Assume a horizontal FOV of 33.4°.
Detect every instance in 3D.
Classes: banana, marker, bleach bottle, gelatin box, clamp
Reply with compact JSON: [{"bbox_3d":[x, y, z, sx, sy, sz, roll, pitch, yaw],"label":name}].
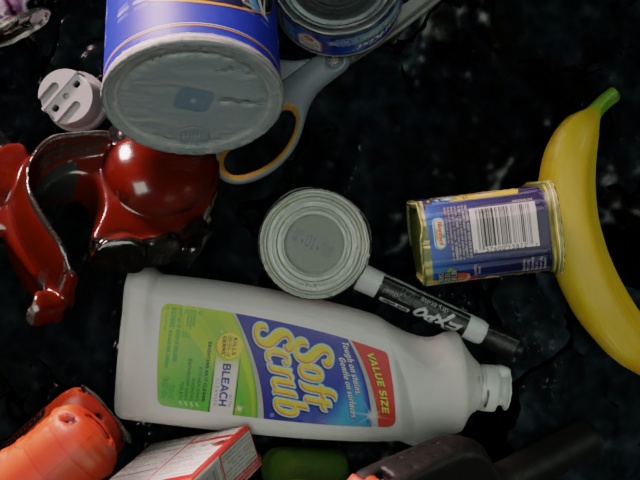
[{"bbox_3d":[0.182,0.001,0.703,0.069,0.037,0.198,-10,92,0],"label":"banana"},{"bbox_3d":[0.080,0.049,0.712,0.121,0.020,0.020,25,91,-2],"label":"marker"},{"bbox_3d":[-0.001,0.077,0.690,0.250,0.068,0.102,5,94,-3],"label":"bleach bottle"},{"bbox_3d":[-0.085,0.144,0.635,0.073,0.089,0.030,-15,96,21],"label":"gelatin box"},{"bbox_3d":[0.087,0.180,0.655,0.209,0.036,0.164,16,97,-44],"label":"clamp"}]

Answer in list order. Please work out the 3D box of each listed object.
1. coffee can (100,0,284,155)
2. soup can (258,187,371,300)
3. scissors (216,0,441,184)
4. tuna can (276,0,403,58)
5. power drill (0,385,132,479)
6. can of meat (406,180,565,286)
[{"bbox_3d":[-0.076,-0.136,0.632,0.103,0.103,0.140,-4,60,-1],"label":"coffee can"},{"bbox_3d":[-0.004,0.001,0.667,0.068,0.102,0.068,0,92,-2],"label":"soup can"},{"bbox_3d":[-0.010,-0.126,0.706,0.096,0.016,0.202,41,90,-2],"label":"scissors"},{"bbox_3d":[0.011,-0.163,0.686,0.086,0.034,0.086,-1,77,2],"label":"tuna can"},{"bbox_3d":[-0.187,0.158,0.626,0.184,0.187,0.057,-39,94,-1],"label":"power drill"},{"bbox_3d":[0.100,-0.004,0.670,0.084,0.102,0.057,-7,92,1],"label":"can of meat"}]
